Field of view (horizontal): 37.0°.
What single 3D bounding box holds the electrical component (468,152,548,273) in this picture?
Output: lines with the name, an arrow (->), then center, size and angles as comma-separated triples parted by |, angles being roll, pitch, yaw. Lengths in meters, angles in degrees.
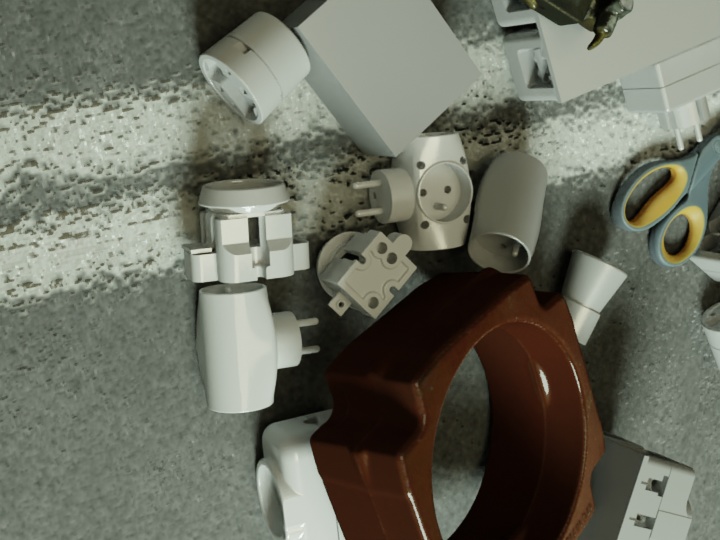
electrical component -> 0.105, -0.029, 0.761 | 0.079, 0.043, 0.077 | 79, 23, -50

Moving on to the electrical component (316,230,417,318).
electrical component -> 0.000, 0.000, 0.717 | 0.048, 0.055, 0.066 | 44, 79, -23

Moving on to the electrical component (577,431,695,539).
electrical component -> 0.171, 0.217, 0.799 | 0.060, 0.105, 0.186 | 18, 90, -26

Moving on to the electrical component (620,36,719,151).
electrical component -> 0.242, -0.130, 0.814 | 0.066, 0.047, 0.076 | -24, 107, -20

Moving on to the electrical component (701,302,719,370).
electrical component -> 0.309, 0.055, 0.868 | 0.055, 0.055, 0.047 | -30, 112, -18

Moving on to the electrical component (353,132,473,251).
electrical component -> 0.032, -0.052, 0.731 | 0.079, 0.044, 0.077 | -9, 101, -23

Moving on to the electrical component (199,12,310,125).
electrical component -> -0.064, -0.127, 0.671 | 0.047, 0.055, 0.055 | -45, 113, -16

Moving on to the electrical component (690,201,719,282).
electrical component -> 0.317, -0.015, 0.865 | 0.077, 0.047, 0.065 | 36, 82, -25

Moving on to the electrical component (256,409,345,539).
electrical component -> -0.033, 0.148, 0.724 | 0.059, 0.054, 0.095 | -10, 102, -23

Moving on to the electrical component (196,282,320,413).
electrical component -> -0.063, 0.047, 0.701 | 0.079, 0.044, 0.077 | -7, 100, -24

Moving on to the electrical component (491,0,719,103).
electrical component -> 0.188, -0.201, 0.771 | 0.186, 0.060, 0.105 | -24, 107, -20

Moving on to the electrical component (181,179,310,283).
electrical component -> -0.072, -0.026, 0.680 | 0.078, 0.058, 0.057 | -7, 103, -23

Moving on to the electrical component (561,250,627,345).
electrical component -> 0.166, 0.023, 0.806 | 0.044, 0.044, 0.065 | 26, 91, -25
